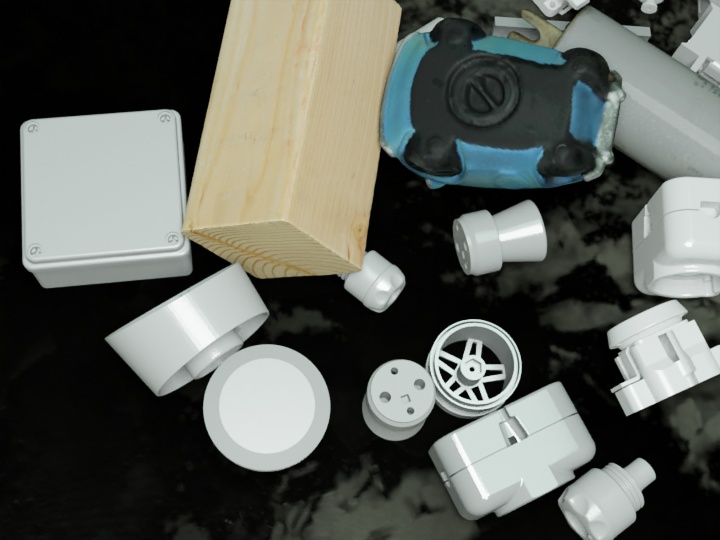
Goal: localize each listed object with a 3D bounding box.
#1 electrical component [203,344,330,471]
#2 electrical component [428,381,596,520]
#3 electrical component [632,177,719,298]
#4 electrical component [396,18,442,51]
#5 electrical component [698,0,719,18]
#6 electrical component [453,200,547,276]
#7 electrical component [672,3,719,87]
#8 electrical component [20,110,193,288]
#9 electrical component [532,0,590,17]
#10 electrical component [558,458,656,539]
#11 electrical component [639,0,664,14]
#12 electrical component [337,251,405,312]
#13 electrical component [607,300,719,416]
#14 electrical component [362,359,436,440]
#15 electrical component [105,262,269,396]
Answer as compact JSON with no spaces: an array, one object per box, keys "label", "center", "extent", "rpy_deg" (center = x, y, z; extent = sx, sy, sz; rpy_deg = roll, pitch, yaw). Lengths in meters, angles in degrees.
[{"label":"electrical component","center":[-0.061,0.092,0.701],"extent":[0.080,0.051,0.080],"rpy_deg":[2,74,-5]},{"label":"electrical component","center":[0.101,0.122,0.701],"extent":[0.095,0.053,0.059],"rpy_deg":[-24,74,-11]},{"label":"electrical component","center":[0.224,-0.017,0.735],"extent":[0.054,0.095,0.059],"rpy_deg":[3,71,-2]},{"label":"electrical component","center":[0.036,-0.148,0.796],"extent":[0.081,0.043,0.043],"rpy_deg":[-34,76,-14]},{"label":"electrical component","center":[0.291,-0.231,0.817],"extent":[0.056,0.089,0.050],"rpy_deg":[5,71,-2]},{"label":"electrical component","center":[0.098,-0.022,0.756],"extent":[0.055,0.045,0.045],"rpy_deg":[-13,72,-8]},{"label":"electrical component","center":[0.274,-0.159,0.817],"extent":[0.064,0.042,0.081],"rpy_deg":[36,73,5]},{"label":"electrical component","center":[-0.174,-0.049,0.742],"extent":[0.109,0.056,0.108],"rpy_deg":[-5,71,-5]},{"label":"electrical component","center":[0.151,-0.231,0.822],"extent":[0.042,0.063,0.081],"rpy_deg":[-35,77,-14]},{"label":"electrical component","center":[0.165,0.147,0.703],"extent":[0.062,0.043,0.043],"rpy_deg":[-33,76,-16]},{"label":"electrical component","center":[0.231,-0.237,0.841],"extent":[0.040,0.040,0.078],"rpy_deg":[13,71,1]},{"label":"electrical component","center":[0.000,0.000,0.748],"extent":[0.061,0.035,0.035],"rpy_deg":[38,73,12]},{"label":"electrical component","center":[0.204,0.057,0.729],"extent":[0.078,0.058,0.057],"rpy_deg":[-22,77,-11]},{"label":"electrical component","center":[0.025,0.086,0.708],"extent":[0.045,0.055,0.045],"rpy_deg":[1,71,-3]},{"label":"electrical component","center":[-0.111,0.035,0.698],"extent":[0.099,0.099,0.064],"rpy_deg":[-36,83,-14]}]
